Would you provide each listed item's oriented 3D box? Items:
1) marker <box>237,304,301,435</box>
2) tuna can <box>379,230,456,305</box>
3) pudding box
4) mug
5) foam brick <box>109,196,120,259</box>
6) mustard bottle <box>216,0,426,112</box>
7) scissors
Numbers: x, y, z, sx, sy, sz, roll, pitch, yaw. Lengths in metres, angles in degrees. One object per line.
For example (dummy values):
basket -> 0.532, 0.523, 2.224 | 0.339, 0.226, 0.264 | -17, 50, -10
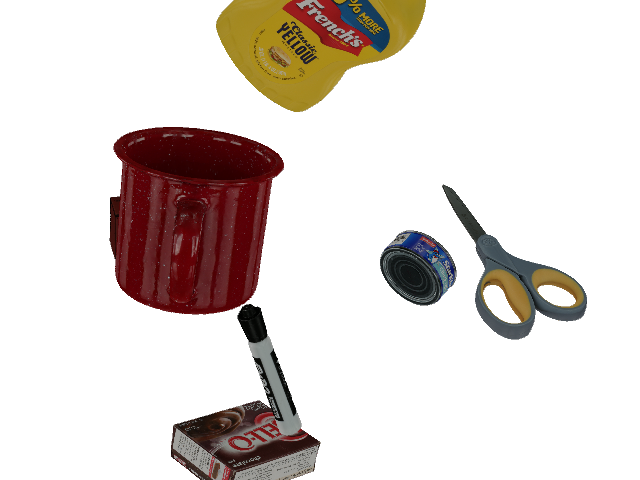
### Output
marker -> -0.039, 0.100, 0.826 | 0.020, 0.121, 0.020 | -13, 30, 7
tuna can -> 0.111, 0.032, 1.225 | 0.086, 0.086, 0.033 | 0, 35, 47
pudding box -> -0.071, 0.196, 1.005 | 0.113, 0.039, 0.090 | -11, 28, -44
mug -> -0.070, -0.006, 0.586 | 0.093, 0.081, 0.117 | 6, 22, -8
foam brick -> -0.183, -0.016, 1.134 | 0.078, 0.051, 0.053 | -3, 24, -16
mustard bottle -> 0.015, -0.162, 0.734 | 0.192, 0.096, 0.058 | -25, 23, 47
scissors -> 0.160, 0.011, 0.887 | 0.096, 0.016, 0.201 | 1, 37, -2
